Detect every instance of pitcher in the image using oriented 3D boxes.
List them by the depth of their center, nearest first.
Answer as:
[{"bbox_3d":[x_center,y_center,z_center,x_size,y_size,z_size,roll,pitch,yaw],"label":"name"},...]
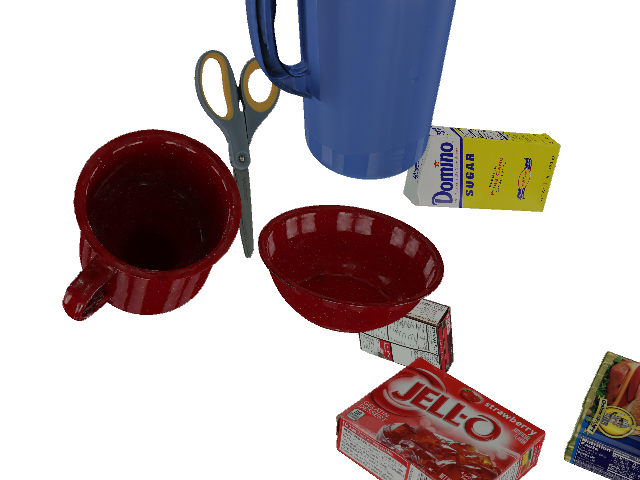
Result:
[{"bbox_3d":[0.032,-0.165,0.846,0.149,0.243,0.145,15,48,12],"label":"pitcher"}]

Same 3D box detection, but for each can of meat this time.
[{"bbox_3d":[0.237,0.137,0.793,0.084,0.057,0.102,20,41,20],"label":"can of meat"}]

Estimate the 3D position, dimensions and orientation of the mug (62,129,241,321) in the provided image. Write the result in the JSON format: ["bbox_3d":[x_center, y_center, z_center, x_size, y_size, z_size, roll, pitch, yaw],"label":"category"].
[{"bbox_3d":[-0.106,0.003,0.623,0.093,0.117,0.082,37,-27,3],"label":"mug"}]

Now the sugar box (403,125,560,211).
[{"bbox_3d":[0.195,-0.086,1.295,0.176,0.093,0.048,0,25,-20],"label":"sugar box"}]

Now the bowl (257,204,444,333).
[{"bbox_3d":[0.023,0.032,0.927,0.162,0.055,0.162,7,30,-4],"label":"bowl"}]

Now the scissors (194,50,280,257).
[{"bbox_3d":[-0.065,-0.093,1.049,0.096,0.202,0.016,-23,10,-24],"label":"scissors"}]

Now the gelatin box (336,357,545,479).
[{"bbox_3d":[0.064,0.108,0.581,0.089,0.030,0.073,30,41,32],"label":"gelatin box"}]

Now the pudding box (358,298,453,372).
[{"bbox_3d":[0.097,0.103,1.240,0.114,0.090,0.039,15,46,26],"label":"pudding box"}]
